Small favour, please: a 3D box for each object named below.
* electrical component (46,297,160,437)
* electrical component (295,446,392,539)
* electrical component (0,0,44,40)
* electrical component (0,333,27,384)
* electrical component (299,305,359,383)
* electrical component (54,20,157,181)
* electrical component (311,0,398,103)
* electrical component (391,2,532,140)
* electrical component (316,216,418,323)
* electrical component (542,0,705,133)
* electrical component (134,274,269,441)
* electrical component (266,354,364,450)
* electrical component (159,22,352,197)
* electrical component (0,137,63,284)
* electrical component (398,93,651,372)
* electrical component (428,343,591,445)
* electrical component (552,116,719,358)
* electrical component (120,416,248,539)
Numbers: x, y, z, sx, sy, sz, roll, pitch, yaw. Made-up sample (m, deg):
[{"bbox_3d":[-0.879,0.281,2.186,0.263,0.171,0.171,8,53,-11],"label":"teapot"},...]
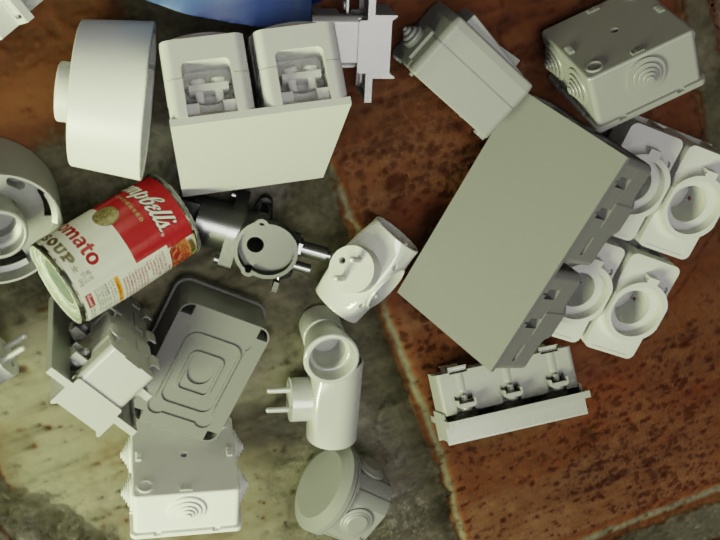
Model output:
[{"bbox_3d":[-0.190,0.059,0.796,0.063,0.121,0.079,-43,117,6],"label":"electrical component"},{"bbox_3d":[-0.015,0.192,0.924,0.051,0.080,0.080,30,105,-29],"label":"electrical component"},{"bbox_3d":[-0.252,-0.212,0.681,0.063,0.079,0.121,-48,120,-21],"label":"electrical component"},{"bbox_3d":[-0.284,0.073,0.806,0.079,0.077,0.044,-31,117,2],"label":"electrical component"},{"bbox_3d":[-0.028,0.056,0.863,0.044,0.065,0.044,-5,115,-10],"label":"electrical component"},{"bbox_3d":[-0.173,-0.117,0.727,0.060,0.108,0.108,6,114,-9],"label":"electrical component"},{"bbox_3d":[-0.009,-0.165,0.776,0.064,0.042,0.081,-2,115,-10],"label":"electrical component"},{"bbox_3d":[0.072,-0.154,0.788,0.096,0.061,0.061,37,102,-25],"label":"electrical component"},{"bbox_3d":[0.000,0.000,0.839,0.044,0.079,0.077,44,102,14],"label":"electrical component"},{"bbox_3d":[0.192,-0.158,0.794,0.100,0.099,0.048,-25,130,0],"label":"electrical component"},{"bbox_3d":[-0.129,0.068,0.850,0.078,0.057,0.113,22,108,-21],"label":"electrical component"},{"bbox_3d":[-0.039,0.107,0.897,0.079,0.043,0.077,-1,115,-13],"label":"electrical component"},{"bbox_3d":[-0.073,-0.104,0.713,0.105,0.186,0.060,-9,83,-8],"label":"electrical component"},{"bbox_3d":[-0.266,-0.041,0.777,0.099,0.064,0.099,-13,127,-18],"label":"electrical component"},{"bbox_3d":[0.126,-0.028,0.827,0.060,0.105,0.186,7,118,-53],"label":"electrical component"},{"bbox_3d":[0.124,0.104,0.918,0.121,0.079,0.063,-12,88,-7],"label":"electrical component"},{"bbox_3d":[0.215,-0.027,0.882,0.105,0.060,0.186,17,110,-20],"label":"electrical component"},{"bbox_3d":[-0.143,0.165,0.871,0.100,0.099,0.048,-2,128,-12],"label":"electrical component"}]
